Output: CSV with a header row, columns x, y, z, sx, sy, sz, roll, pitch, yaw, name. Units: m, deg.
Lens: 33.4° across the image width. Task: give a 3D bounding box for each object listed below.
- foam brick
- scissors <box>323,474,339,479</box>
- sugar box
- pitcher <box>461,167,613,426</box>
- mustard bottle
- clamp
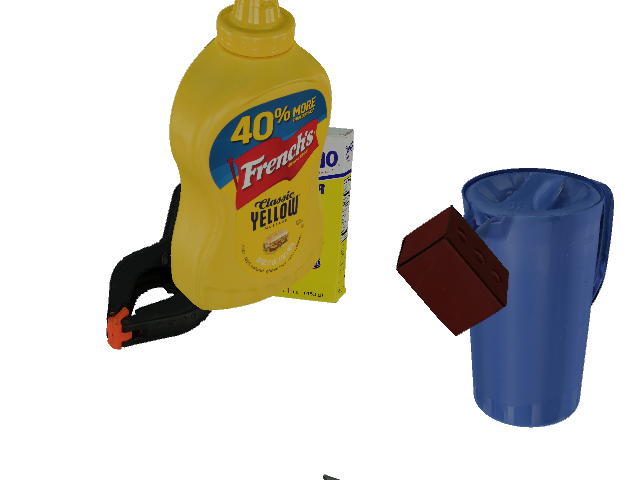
x,y,z,sx,sy,sz,roll,pitch,yaw,name
0.104,0.024,0.835,0.051,0.078,0.053,-34,17,26,foam brick
0.083,0.164,0.513,0.096,0.016,0.202,-2,23,-24,scissors
-0.018,-0.029,1.097,0.093,0.176,0.048,5,16,13,sugar box
0.216,0.055,1.061,0.149,0.243,0.145,1,24,10,pitcher
-0.038,-0.055,0.596,0.096,0.192,0.058,-22,44,-30,mustard bottle
-0.108,0.015,0.809,0.120,0.039,0.171,31,45,29,clamp
